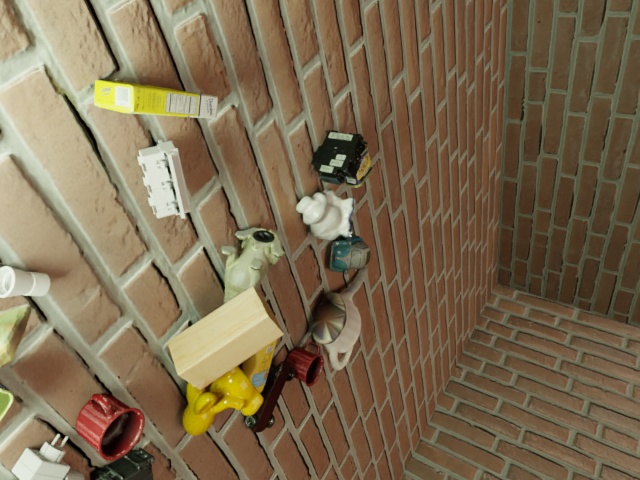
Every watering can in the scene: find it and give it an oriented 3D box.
[{"bbox_3d":[0.071,0.219,1.588,0.221,0.104,0.353,44,54,-56],"label":"watering can"}]

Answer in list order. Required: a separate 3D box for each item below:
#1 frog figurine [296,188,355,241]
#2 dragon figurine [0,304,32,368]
[{"bbox_3d":[0.004,-0.069,1.366,0.159,0.124,0.135,8,109,-23],"label":"frog figurine"},{"bbox_3d":[-0.495,0.139,0.492,0.415,0.244,0.120,-24,129,-54],"label":"dragon figurine"}]
